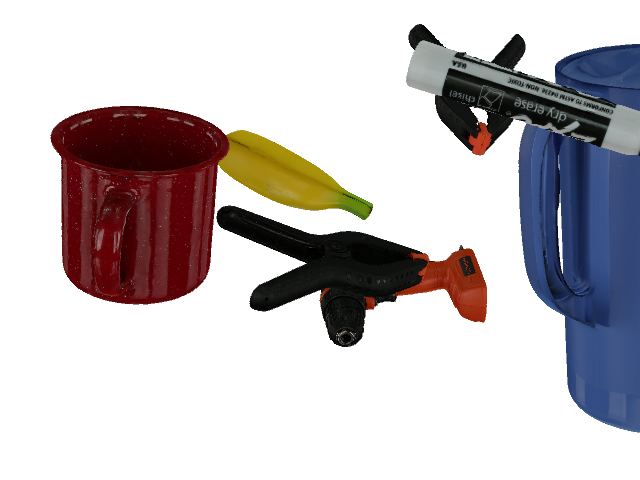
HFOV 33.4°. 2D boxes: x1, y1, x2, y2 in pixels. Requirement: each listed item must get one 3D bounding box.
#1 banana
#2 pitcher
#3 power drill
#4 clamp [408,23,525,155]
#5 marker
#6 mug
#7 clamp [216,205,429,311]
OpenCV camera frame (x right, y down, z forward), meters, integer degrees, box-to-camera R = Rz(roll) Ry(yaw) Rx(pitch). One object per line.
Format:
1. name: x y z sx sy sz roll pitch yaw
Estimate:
1. banana: -0.040 -0.051 0.773 0.069 0.037 0.198 36 -3 -33
2. pitcher: 0.209 0.000 0.690 0.149 0.243 0.144 2 22 16
3. power drill: 0.092 0.061 1.224 0.187 0.057 0.184 -1 28 -1
4. clamp: 0.141 -0.156 1.051 0.120 0.171 0.039 7 -44 5
5. marker: 0.092 -0.050 0.408 0.121 0.020 0.020 20 4 13
6. mug: -0.099 -0.013 0.568 0.093 0.081 0.117 6 27 -1
7. clamp: 0.009 0.025 1.027 0.209 0.036 0.164 8 29 -15
